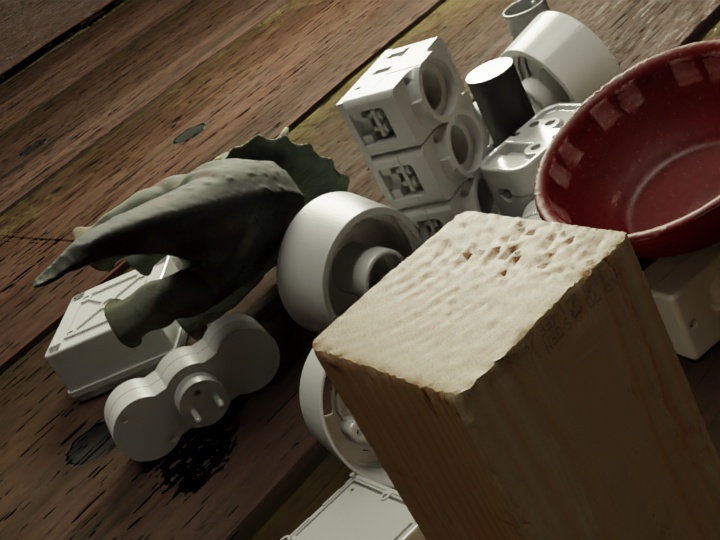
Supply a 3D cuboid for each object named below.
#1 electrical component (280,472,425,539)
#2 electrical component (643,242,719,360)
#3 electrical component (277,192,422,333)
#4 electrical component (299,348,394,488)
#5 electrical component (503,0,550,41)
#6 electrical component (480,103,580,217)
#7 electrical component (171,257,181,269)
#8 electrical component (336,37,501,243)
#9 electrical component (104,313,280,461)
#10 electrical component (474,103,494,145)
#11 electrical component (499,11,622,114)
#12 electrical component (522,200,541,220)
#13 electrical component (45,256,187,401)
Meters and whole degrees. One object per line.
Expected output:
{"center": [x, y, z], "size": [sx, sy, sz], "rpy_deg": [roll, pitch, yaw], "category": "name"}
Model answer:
{"center": [0.007, 0.152, 0.554], "size": [0.062, 0.061, 0.096], "rpy_deg": [-40, 20, -22], "category": "electrical component"}
{"center": [0.214, 0.011, 0.615], "size": [0.083, 0.047, 0.076], "rpy_deg": [-37, 27, -17], "category": "electrical component"}
{"center": [0.000, 0.000, 0.786], "size": [0.108, 0.108, 0.060], "rpy_deg": [-42, 35, -26], "category": "electrical component"}
{"center": [0.016, 0.075, 0.643], "size": [0.099, 0.099, 0.064], "rpy_deg": [-38, 21, -19], "category": "electrical component"}
{"center": [0.173, -0.216, 1.040], "size": [0.043, 0.077, 0.079], "rpy_deg": [-21, 27, 15], "category": "electrical component"}
{"center": [0.147, -0.080, 0.835], "size": [0.095, 0.059, 0.054], "rpy_deg": [-40, 28, -23], "category": "electrical component"}
{"center": [-0.199, -0.001, 1.059], "size": [0.040, 0.040, 0.078], "rpy_deg": [2, 40, 47], "category": "electrical component"}
{"center": [0.058, -0.094, 0.845], "size": [0.062, 0.150, 0.089], "rpy_deg": [-8, 32, 39], "category": "electrical component"}
{"center": [-0.119, 0.092, 0.794], "size": [0.138, 0.052, 0.074], "rpy_deg": [-34, 27, -11], "category": "electrical component"}
{"center": [0.120, -0.145, 1.006], "size": [0.044, 0.044, 0.065], "rpy_deg": [-7, 28, 38], "category": "electrical component"}
{"center": [0.164, -0.156, 0.909], "size": [0.060, 0.108, 0.108], "rpy_deg": [-42, 28, -12], "category": "electrical component"}
{"center": [0.130, -0.024, 0.773], "size": [0.044, 0.044, 0.065], "rpy_deg": [-15, 24, 26], "category": "electrical component"}
{"center": [-0.210, 0.050, 0.956], "size": [0.109, 0.056, 0.108], "rpy_deg": [-23, 26, 12], "category": "electrical component"}
